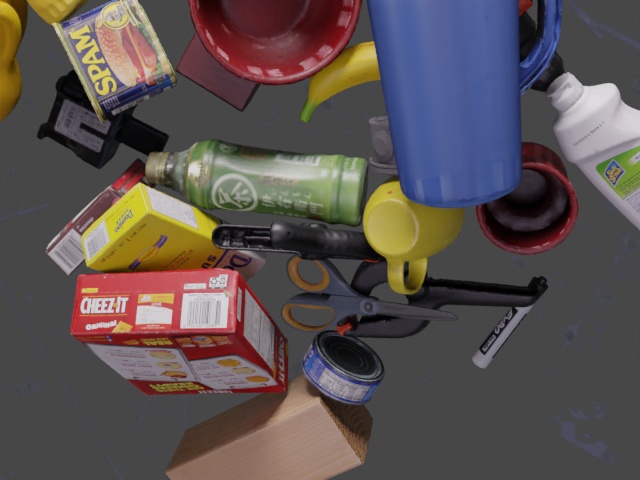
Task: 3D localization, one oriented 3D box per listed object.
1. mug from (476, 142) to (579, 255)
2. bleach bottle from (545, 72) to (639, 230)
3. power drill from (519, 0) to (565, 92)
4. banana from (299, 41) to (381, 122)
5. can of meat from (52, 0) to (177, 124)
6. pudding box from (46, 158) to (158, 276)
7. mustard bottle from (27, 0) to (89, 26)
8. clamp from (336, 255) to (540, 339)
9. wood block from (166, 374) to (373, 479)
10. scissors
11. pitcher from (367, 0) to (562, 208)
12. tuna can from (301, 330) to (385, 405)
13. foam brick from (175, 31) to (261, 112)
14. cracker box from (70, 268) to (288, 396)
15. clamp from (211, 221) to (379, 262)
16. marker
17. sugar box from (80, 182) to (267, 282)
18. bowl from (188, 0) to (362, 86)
[{"bbox_3d":[0.189,-0.052,1.021,0.117,0.081,0.093,42,114,-10],"label":"mug"},{"bbox_3d":[0.310,-0.067,0.986,0.250,0.068,0.103,40,116,-16],"label":"bleach bottle"},{"bbox_3d":[0.200,-0.246,0.945,0.184,0.057,0.188,43,114,-10],"label":"power drill"},{"bbox_3d":[0.074,-0.158,1.020,0.198,0.037,0.069,-4,118,11],"label":"banana"},{"bbox_3d":[-0.195,-0.176,1.025,0.084,0.057,0.102,-26,89,-7],"label":"can of meat"},{"bbox_3d":[-0.223,-0.025,1.103,0.114,0.090,0.039,-39,100,24],"label":"pudding box"},{"bbox_3d":[-0.285,-0.303,1.006,0.096,0.058,0.191,-38,102,22],"label":"mustard bottle"},{"bbox_3d":[0.097,0.032,1.100,0.210,0.036,0.164,-26,97,24],"label":"clamp"},{"bbox_3d":[-0.055,0.229,1.187,0.206,0.090,0.091,-28,106,21],"label":"wood block"},{"bbox_3d":[0.041,0.050,1.096,0.202,0.016,0.096,-11,95,33],"label":"scissors"},{"bbox_3d":[0.119,-0.158,0.905,0.149,0.144,0.243,3,114,29],"label":"pitcher"},{"bbox_3d":[0.025,0.134,1.132,0.086,0.086,0.034,27,114,-3],"label":"tuna can"},{"bbox_3d":[-0.091,-0.171,1.034,0.078,0.053,0.051,32,115,-5],"label":"foam brick"},{"bbox_3d":[-0.135,0.098,1.090,0.164,0.072,0.213,-2,157,12],"label":"cracker box"},{"bbox_3d":[-0.007,0.001,1.031,0.171,0.120,0.039,3,93,-26],"label":"clamp"},{"bbox_3d":[0.199,0.085,1.115,0.020,0.020,0.121,31,115,-5],"label":"marker"},{"bbox_3d":[-0.144,0.011,1.075,0.093,0.048,0.176,-39,141,23],"label":"sugar box"},{"bbox_3d":[-0.045,-0.226,0.981,0.162,0.055,0.162,-5,108,-15],"label":"bowl"}]
